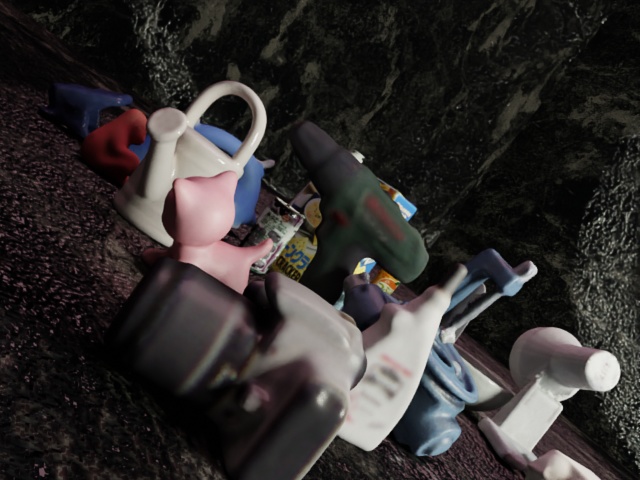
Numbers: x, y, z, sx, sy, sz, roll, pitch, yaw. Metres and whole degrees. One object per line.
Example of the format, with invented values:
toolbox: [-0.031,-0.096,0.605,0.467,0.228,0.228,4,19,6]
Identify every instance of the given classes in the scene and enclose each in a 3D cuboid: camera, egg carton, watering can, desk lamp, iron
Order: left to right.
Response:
watering can: [-0.136,-0.092,0.641,0.101,0.194,0.173,37,4,-5]
iron: [-0.188,-0.123,0.913,0.259,0.141,0.118,33,6,-46]
camera: [-0.050,0.059,0.355,0.137,0.101,0.143,36,4,-15]
desk lamp: [0.349,0.242,0.875,0.118,0.213,0.203,37,4,-3]
egg carton: [0.326,0.329,0.718,0.151,0.069,0.107,34,5,-33]

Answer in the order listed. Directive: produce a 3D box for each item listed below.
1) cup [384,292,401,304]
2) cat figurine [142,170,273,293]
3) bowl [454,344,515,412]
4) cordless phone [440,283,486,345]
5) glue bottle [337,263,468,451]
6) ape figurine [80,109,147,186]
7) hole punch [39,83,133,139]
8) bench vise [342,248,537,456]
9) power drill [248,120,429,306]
cup: [0.099,0.138,0.754,0.117,0.095,0.092,38,4,8]
cat figurine: [-0.100,-0.005,0.524,0.128,0.117,0.067,34,5,-33]
bowl: [0.245,0.240,0.982,0.167,0.074,0.167,37,4,-3]
cordless phone: [0.155,0.113,0.867,0.147,0.185,0.094,40,5,38]
glue bottle: [0.064,0.089,0.473,0.078,0.173,0.037,35,4,-22]
ape figurine: [-0.254,-0.126,0.735,0.076,0.092,0.077,35,5,-27]
hole punch: [-0.340,-0.200,0.840,0.101,0.091,0.108,36,4,-18]
bench vise: [0.104,0.078,0.598,0.207,0.219,0.122,39,5,24]
power drill: [0.006,0.002,0.690,0.230,0.208,0.075,36,4,-9]
